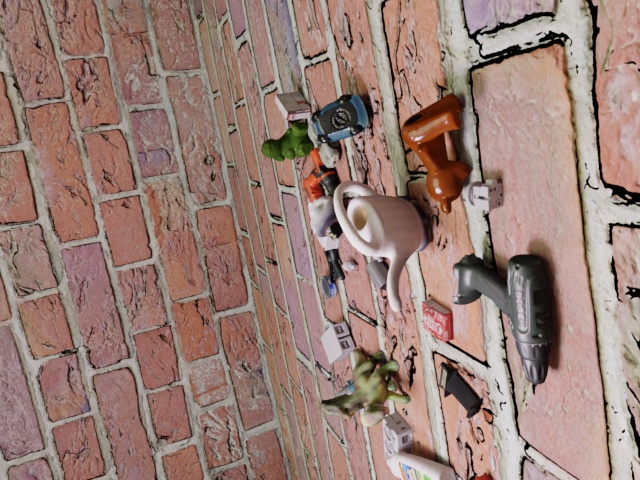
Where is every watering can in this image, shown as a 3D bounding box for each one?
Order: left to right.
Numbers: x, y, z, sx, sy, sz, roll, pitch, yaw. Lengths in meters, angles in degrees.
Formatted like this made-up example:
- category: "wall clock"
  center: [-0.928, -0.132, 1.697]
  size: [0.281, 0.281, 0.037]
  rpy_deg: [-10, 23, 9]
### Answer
- category: "watering can"
  center: [0.157, 0.000, 1.154]
  size: [0.102, 0.225, 0.354]
  rpy_deg: [-55, 49, 42]

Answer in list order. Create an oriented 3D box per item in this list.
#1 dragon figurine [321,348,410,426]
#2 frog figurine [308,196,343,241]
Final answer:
- category: "dragon figurine"
  center: [0.111, 0.442, 1.547]
  size: [0.411, 0.244, 0.121]
  rpy_deg: [12, 120, 66]
- category: "frog figurine"
  center: [0.005, -0.081, 1.613]
  size: [0.161, 0.124, 0.134]
  rpy_deg: [39, 134, 34]
